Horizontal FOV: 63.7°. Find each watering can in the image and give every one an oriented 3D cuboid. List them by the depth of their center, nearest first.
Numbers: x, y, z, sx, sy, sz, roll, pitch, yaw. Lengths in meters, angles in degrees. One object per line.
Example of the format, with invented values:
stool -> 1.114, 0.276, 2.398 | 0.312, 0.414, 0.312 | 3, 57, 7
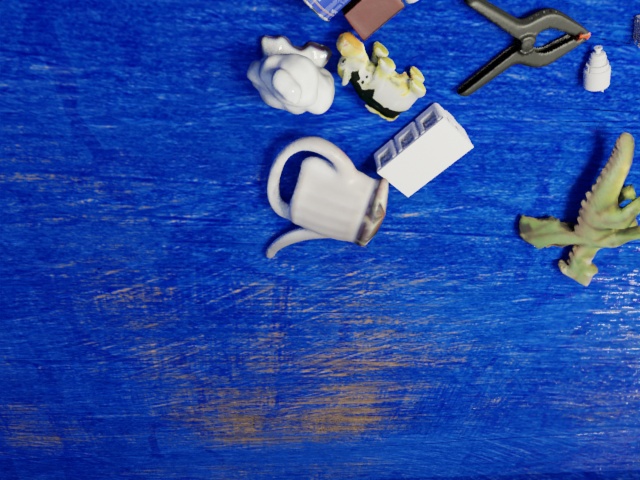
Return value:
watering can -> 0.003, -0.049, 0.979 | 0.224, 0.106, 0.339 | 20, 139, 3

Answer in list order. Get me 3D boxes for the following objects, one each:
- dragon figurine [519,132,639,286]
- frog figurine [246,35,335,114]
dragon figurine -> 0.534, -0.040, 1.057 | 0.241, 0.125, 0.403 | -19, 131, 23
frog figurine -> -0.041, -0.231, 0.774 | 0.136, 0.163, 0.120 | 24, 128, -25
